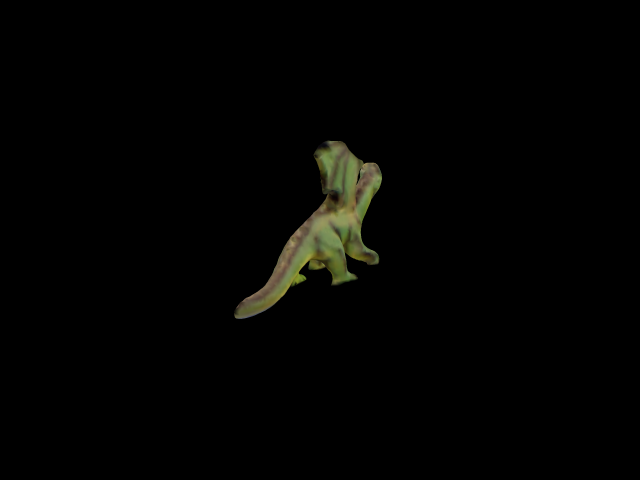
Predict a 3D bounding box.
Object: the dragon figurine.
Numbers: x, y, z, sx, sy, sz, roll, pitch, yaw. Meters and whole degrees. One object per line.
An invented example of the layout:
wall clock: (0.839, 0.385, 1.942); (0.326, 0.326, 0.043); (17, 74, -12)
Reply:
dragon figurine: (0.003, -0.043, 0.850); (0.122, 0.240, 0.414); (9, 18, 30)
